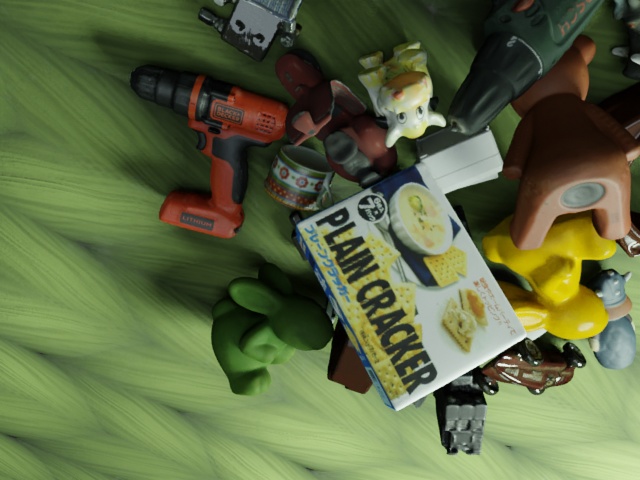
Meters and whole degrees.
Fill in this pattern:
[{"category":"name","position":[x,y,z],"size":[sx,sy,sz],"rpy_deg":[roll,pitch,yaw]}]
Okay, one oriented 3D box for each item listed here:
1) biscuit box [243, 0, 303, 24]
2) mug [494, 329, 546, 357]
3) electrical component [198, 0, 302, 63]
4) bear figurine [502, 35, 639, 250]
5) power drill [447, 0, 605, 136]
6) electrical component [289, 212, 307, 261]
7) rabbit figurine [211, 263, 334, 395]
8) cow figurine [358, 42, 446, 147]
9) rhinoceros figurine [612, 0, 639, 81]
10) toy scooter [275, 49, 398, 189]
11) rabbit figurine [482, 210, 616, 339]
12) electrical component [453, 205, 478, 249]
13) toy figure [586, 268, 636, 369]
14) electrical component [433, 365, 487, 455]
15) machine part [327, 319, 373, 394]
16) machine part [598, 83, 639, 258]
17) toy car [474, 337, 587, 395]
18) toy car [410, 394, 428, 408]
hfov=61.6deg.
[{"category":"biscuit box","position":[-0.010,-0.306,0.487],"size":[0.063,0.059,0.202],"rpy_deg":[25,106,-9]},{"category":"mug","position":[0.251,0.116,0.726],"size":[0.107,0.081,0.109],"rpy_deg":[-17,141,7]},{"category":"electrical component","position":[-0.071,-0.235,0.570],"size":[0.102,0.045,0.078],"rpy_deg":[35,116,-14]},{"category":"bear figurine","position":[0.238,-0.106,0.549],"size":[0.120,0.196,0.131],"rpy_deg":[-10,142,12]},{"category":"power drill","position":[0.154,-0.239,0.482],"size":[0.232,0.086,0.207],"rpy_deg":[-41,96,-6]},{"category":"electrical component","position":[-0.001,-0.002,0.713],"size":[0.063,0.021,0.093],"rpy_deg":[-21,115,17]},{"category":"rabbit figurine","position":[-0.059,0.111,0.735],"size":[0.170,0.121,0.159],"rpy_deg":[-21,95,33]},{"category":"cow figurine","position":[0.083,-0.137,0.539],"size":[0.068,0.167,0.098],"rpy_deg":[-15,117,12]},{"category":"rhinoceros figurine","position":[0.336,-0.245,0.503],"size":[0.112,0.073,0.190],"rpy_deg":[-1,120,5]},{"category":"toy scooter","position":[0.016,-0.118,0.577],"size":[0.075,0.135,0.183],"rpy_deg":[-37,112,24]},{"category":"rabbit figurine","position":[0.275,0.051,0.633],"size":[0.162,0.122,0.173],"rpy_deg":[-29,108,7]},{"category":"electrical component","position":[0.150,-0.010,0.677],"size":[0.075,0.048,0.119],"rpy_deg":[-24,115,18]},{"category":"toy figure","position":[0.381,0.101,0.711],"size":[0.058,0.064,0.154],"rpy_deg":[6,125,47]},{"category":"electrical component","position":[0.197,0.220,0.768],"size":[0.058,0.115,0.134],"rpy_deg":[-4,120,3]},{"category":"machine part","position":[0.055,0.101,0.686],"size":[0.056,0.179,0.179],"rpy_deg":[16,121,-2]},{"category":"machine part","position":[0.406,-0.082,0.585],"size":[0.201,0.087,0.201],"rpy_deg":[-25,113,19]},{"category":"toy car","position":[0.287,0.175,0.721],"size":[0.202,0.053,0.089],"rpy_deg":[14,132,-43]},{"category":"toy car","position":[0.131,0.161,0.774],"size":[0.074,0.056,0.201],"rpy_deg":[6,121,3]}]
